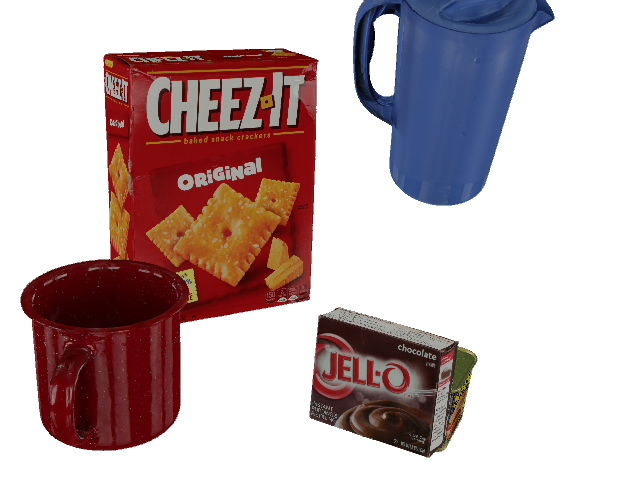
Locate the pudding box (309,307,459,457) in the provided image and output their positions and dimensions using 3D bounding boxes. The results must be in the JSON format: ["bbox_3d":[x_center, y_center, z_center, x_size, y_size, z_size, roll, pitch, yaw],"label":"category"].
[{"bbox_3d":[0.049,0.111,0.850,0.114,0.090,0.039,13,18,27],"label":"pudding box"}]

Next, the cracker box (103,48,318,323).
[{"bbox_3d":[-0.088,-0.045,0.876,0.163,0.214,0.072,-7,20,-28],"label":"cracker box"}]

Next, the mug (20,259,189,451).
[{"bbox_3d":[-0.123,0.071,0.602,0.093,0.081,0.117,5,23,6],"label":"mug"}]

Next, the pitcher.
[{"bbox_3d":[0.124,-0.155,1.085,0.149,0.243,0.144,37,54,27],"label":"pitcher"}]

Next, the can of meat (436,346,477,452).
[{"bbox_3d":[0.132,0.176,1.196,0.057,0.084,0.102,16,26,18],"label":"can of meat"}]
